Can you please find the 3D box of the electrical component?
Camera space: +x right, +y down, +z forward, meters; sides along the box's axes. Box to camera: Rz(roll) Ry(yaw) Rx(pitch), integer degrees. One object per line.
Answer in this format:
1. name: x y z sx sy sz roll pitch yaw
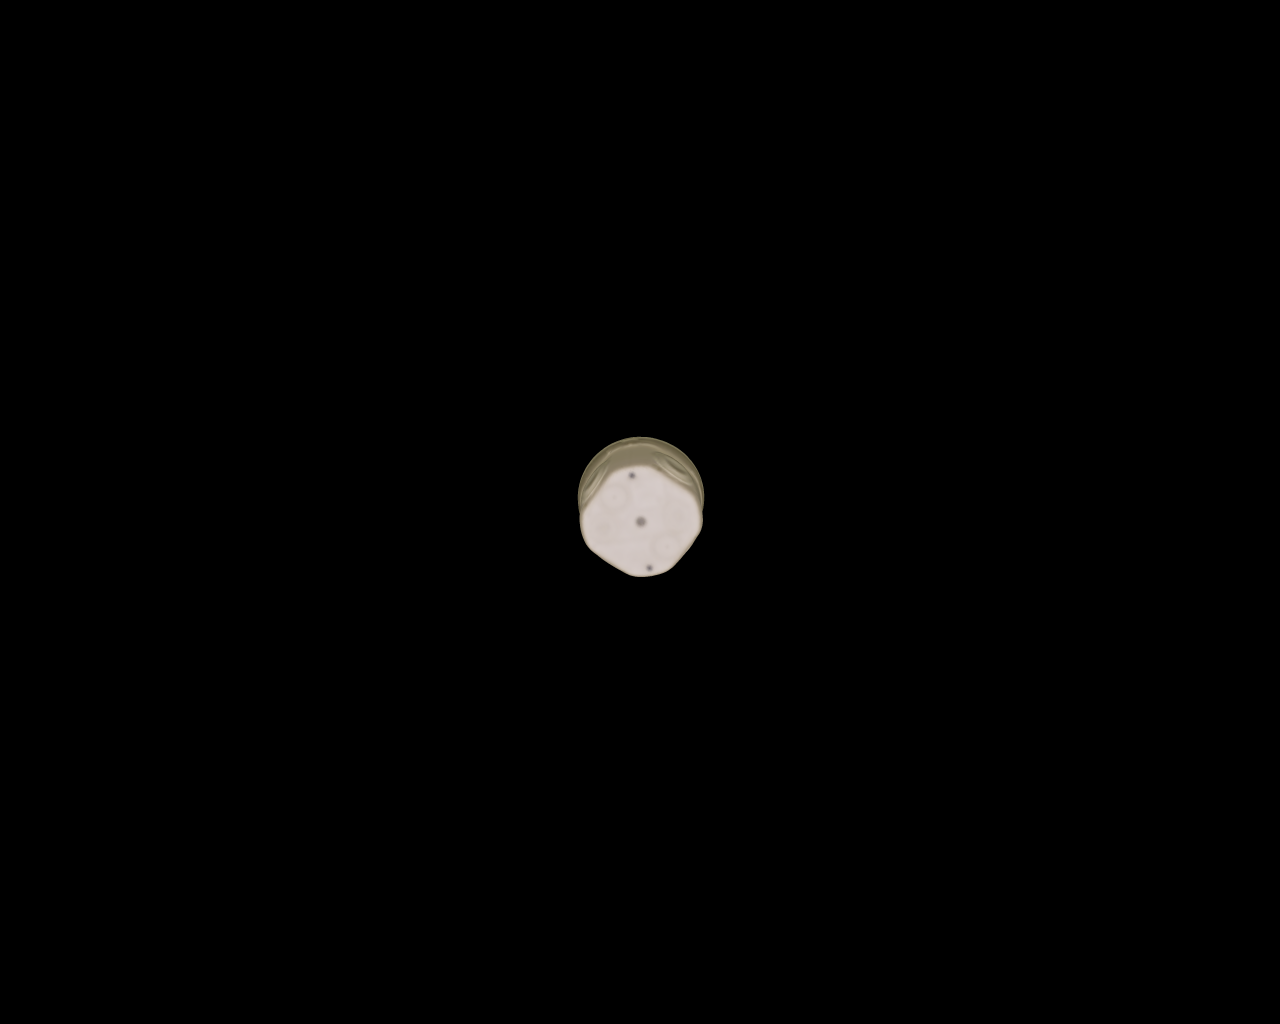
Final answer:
1. electrical component: 0.001 -0.003 0.650 0.080 0.080 0.051 0 20 0
